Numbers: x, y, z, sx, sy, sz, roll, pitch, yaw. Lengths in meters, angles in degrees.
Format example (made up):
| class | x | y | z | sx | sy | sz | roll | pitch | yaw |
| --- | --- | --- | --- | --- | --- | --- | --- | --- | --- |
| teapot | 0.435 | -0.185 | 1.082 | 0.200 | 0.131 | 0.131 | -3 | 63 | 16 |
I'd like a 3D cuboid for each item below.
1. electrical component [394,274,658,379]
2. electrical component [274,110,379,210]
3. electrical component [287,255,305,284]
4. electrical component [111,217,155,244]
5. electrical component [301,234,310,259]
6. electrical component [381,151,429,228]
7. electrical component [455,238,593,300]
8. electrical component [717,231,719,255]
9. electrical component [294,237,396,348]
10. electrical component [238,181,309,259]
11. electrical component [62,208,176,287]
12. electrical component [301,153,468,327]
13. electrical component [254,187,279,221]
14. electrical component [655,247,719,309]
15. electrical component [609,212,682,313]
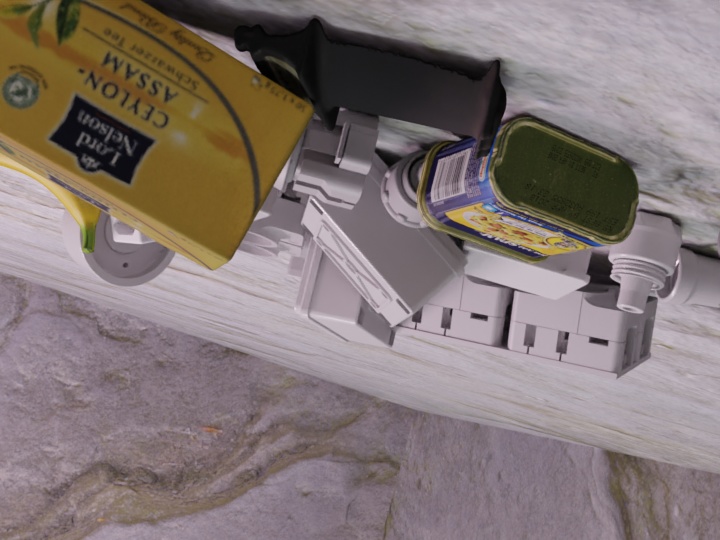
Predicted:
| class | x | y | z | sx | sy | sz | roll | pitch | yaw |
| --- | --- | --- | --- | --- | --- | --- | --- | --- | --- |
| electrical component | 0.137 | 0.032 | 0.880 | 0.186 | 0.060 | 0.105 | 11 | -170 | 27 |
| electrical component | -0.024 | -0.072 | 0.662 | 0.057 | 0.058 | 0.078 | 14 | 170 | -7 |
| electrical component | -0.028 | -0.003 | 1.048 | 0.096 | 0.061 | 0.062 | 13 | 170 | 17 |
| electrical component | -0.182 | -0.063 | 0.972 | 0.077 | 0.065 | 0.047 | -15 | -166 | -42 |
| electrical component | -0.035 | -0.026 | 0.990 | 0.078 | 0.040 | 0.040 | 20 | 170 | -22 |
| electrical component | 0.043 | -0.056 | 0.687 | 0.048 | 0.048 | 0.062 | 17 | 163 | -9 |
| electrical component | 0.114 | -0.019 | 0.762 | 0.100 | 0.048 | 0.099 | 16 | 170 | -2 |
| electrical component | 0.236 | -0.011 | 0.643 | 0.044 | 0.044 | 0.065 | 13 | 175 | 17 |
| electrical component | 0.000 | 0.000 | 0.880 | 0.056 | 0.108 | 0.109 | 10 | 169 | 20 |
| electrical component | -0.131 | -0.064 | 0.868 | 0.186 | 0.060 | 0.105 | 16 | 170 | -2 |
| electrical component | -0.235 | -0.042 | 1.041 | 0.108 | 0.108 | 0.060 | 24 | 173 | -41 |
| electrical component | 0.014 | -0.019 | 0.766 | 0.108 | 0.056 | 0.108 | 49 | 170 | 2 |
| electrical component | -0.091 | -0.077 | 0.717 | 0.077 | 0.065 | 0.047 | 20 | 170 | -21 |
| electrical component | 0.235 | 0.007 | 0.749 | 0.046 | 0.040 | 0.040 | 11 | 171 | -9 |
| electrical component | 0.183 | -0.004 | 0.699 | 0.043 | 0.062 | 0.043 | 16 | 170 | 3 |
